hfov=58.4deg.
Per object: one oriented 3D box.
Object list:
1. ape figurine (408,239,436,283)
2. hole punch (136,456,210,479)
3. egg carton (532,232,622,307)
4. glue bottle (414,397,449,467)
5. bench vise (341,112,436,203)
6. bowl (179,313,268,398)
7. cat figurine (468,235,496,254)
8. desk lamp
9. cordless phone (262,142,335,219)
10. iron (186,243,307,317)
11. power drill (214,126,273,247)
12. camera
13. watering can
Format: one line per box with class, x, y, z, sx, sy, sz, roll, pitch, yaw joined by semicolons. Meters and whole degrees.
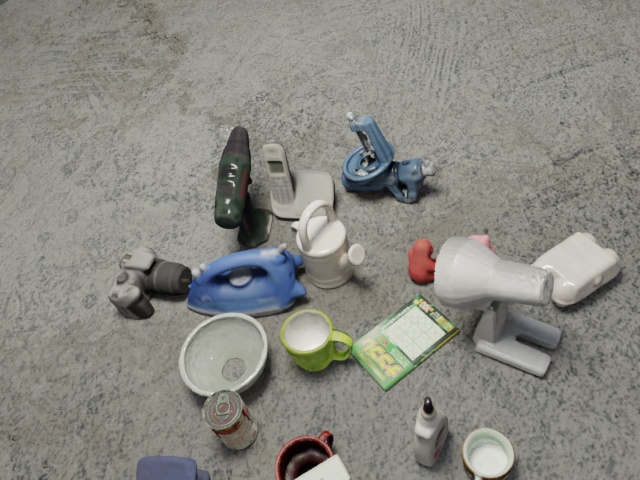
ape figurine;0.200;0.034;1.103;0.076;0.092;0.077;-36;52;-16
hole punch;-0.238;0.403;0.910;0.108;0.091;0.101;-3;51;12
egg carton;0.462;0.054;1.040;0.150;0.069;0.107;-32;51;-12
glue bottle;0.165;0.278;0.861;0.037;0.173;0.078;16;57;25
bench vise;0.137;-0.186;1.213;0.207;0.220;0.121;-6;51;9
bowl;-0.167;0.221;1.051;0.167;0.075;0.167;-7;50;8
cat figurine;0.305;0.043;1.054;0.067;0.118;0.127;-31;51;-11
desk lamp;0.297;0.100;0.947;0.202;0.214;0.118;19;59;27
cordless phone;-0.047;-0.133;1.237;0.147;0.185;0.094;-2;51;12
iron;-0.161;0.073;1.126;0.258;0.142;0.118;-12;50;4
power drill;-0.164;-0.095;1.220;0.075;0.209;0.229;-4;51;11
camera;-0.348;0.084;1.188;0.136;0.101;0.143;7;54;19
watering can;0.011;0.002;1.107;0.172;0.194;0.101;8;54;19
